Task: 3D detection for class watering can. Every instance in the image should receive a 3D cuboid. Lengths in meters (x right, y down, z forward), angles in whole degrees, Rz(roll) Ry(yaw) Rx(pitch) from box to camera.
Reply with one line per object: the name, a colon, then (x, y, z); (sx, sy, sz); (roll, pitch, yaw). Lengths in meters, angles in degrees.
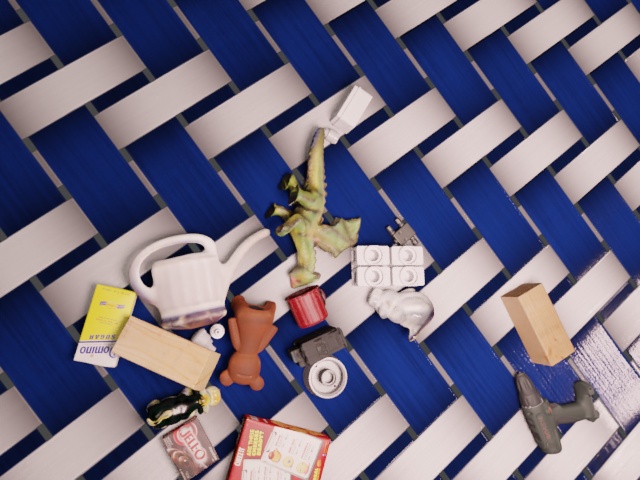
watering can: (-0.272, 0.090, 1.237); (0.349, 0.103, 0.225); (-10, 84, -18)

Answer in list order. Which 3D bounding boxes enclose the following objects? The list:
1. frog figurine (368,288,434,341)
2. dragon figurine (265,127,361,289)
frog figurine: (0.213, 0.169, 1.343); (0.160, 0.120, 0.140); (44, 41, 5)
dragon figurine: (0.004, -0.068, 1.352); (0.240, 0.122, 0.414); (32, 76, -25)
